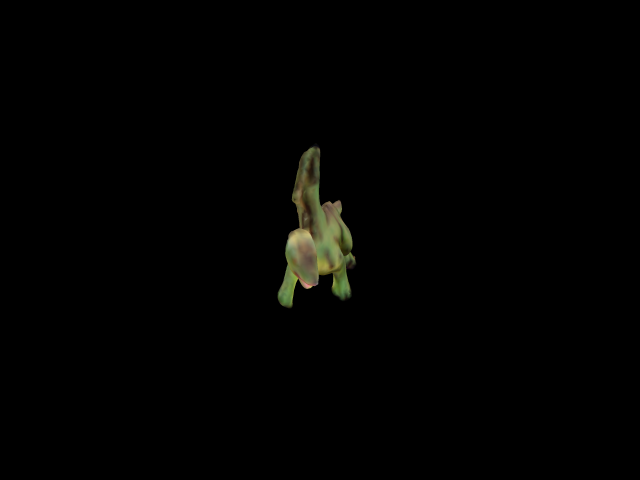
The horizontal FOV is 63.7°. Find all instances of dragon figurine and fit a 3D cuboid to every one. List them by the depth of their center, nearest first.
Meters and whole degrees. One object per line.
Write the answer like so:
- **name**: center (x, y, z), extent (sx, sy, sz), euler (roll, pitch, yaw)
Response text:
- **dragon figurine**: center (0.003, -0.043, 0.850), extent (0.122, 0.237, 0.420), euler (4, 35, 5)
